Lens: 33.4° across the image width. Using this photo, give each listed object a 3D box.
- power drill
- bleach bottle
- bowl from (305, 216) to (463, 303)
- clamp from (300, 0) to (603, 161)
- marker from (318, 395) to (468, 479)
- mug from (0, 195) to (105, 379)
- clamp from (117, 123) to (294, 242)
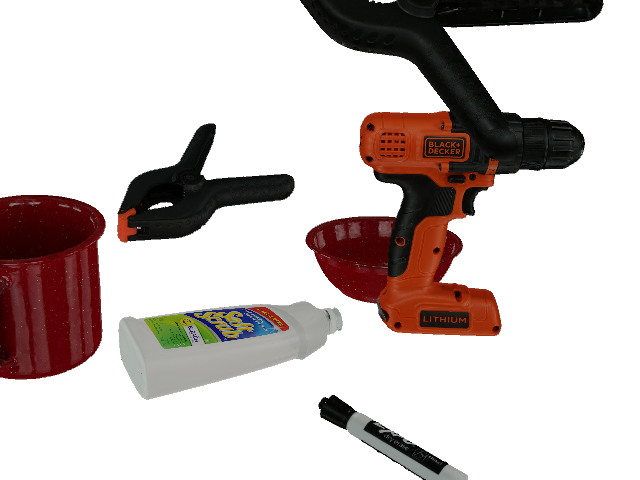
[{"bbox_3d":[0.121,-0.016,0.890,0.184,0.188,0.057,2,15,-1],"label":"power drill"},{"bbox_3d":[-0.096,0.111,1.225,0.250,0.068,0.103,-11,33,-24],"label":"bleach bottle"},{"bbox_3d":[0.065,0.024,1.102,0.162,0.055,0.162,1,18,-1],"label":"bowl"},{"bbox_3d":[0.065,-0.138,0.688,0.210,0.164,0.036,21,-36,8],"label":"clamp"},{"bbox_3d":[0.048,0.143,0.753,0.121,0.020,0.020,28,14,28],"label":"marker"},{"bbox_3d":[-0.173,0.033,0.618,0.093,0.081,0.117,4,26,5],"label":"mug"},{"bbox_3d":[-0.122,-0.053,0.980,0.171,0.039,0.120,-23,45,-34],"label":"clamp"}]
